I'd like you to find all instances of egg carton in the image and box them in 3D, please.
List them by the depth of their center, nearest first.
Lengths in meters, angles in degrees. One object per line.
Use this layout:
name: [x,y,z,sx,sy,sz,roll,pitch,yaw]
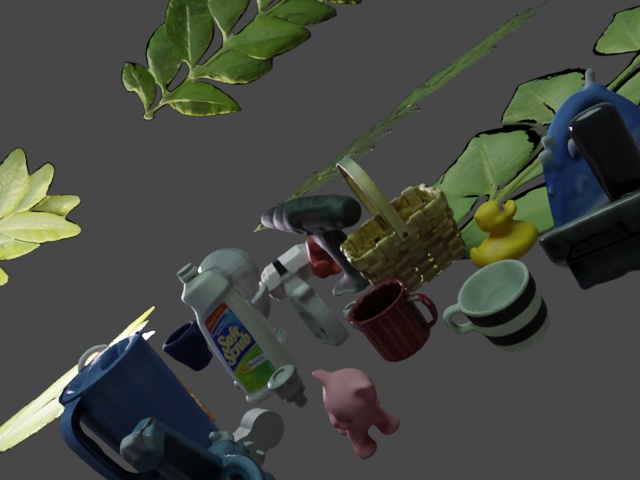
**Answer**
egg carton: [-0.067,0.072,1.326,0.150,0.069,0.107,-37,15,-2]

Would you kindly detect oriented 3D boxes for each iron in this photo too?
iron: [0.368,-0.129,0.809,0.259,0.141,0.118,-45,17,-29]

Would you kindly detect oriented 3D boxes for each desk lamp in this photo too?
desk lamp: [-0.157,0.130,1.072,0.118,0.214,0.203,-34,15,12]

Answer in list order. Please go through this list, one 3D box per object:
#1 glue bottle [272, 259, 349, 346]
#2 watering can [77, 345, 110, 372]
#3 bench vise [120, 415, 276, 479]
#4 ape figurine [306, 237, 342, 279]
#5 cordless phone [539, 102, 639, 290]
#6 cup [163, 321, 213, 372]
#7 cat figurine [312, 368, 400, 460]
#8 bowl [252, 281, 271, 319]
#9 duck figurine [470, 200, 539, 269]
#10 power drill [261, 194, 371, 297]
glue bottle: [-0.023,0.100,0.939,0.037,0.173,0.078,-43,17,-23]
watering can: [-0.405,0.296,1.170,0.172,0.194,0.101,-27,18,33]
bench vise: [-0.130,0.260,0.604,0.122,0.220,0.207,-41,16,-15]
ape figurine: [0.002,0.033,1.241,0.076,0.092,0.078,-21,22,46]
cordless phone: [0.301,-0.051,0.638,0.147,0.185,0.094,-30,17,25]
cup: [-0.271,0.235,1.244,0.117,0.095,0.092,-23,20,42]
cat figurine: [0.032,0.184,0.667,0.067,0.118,0.127,-40,15,-12]
bowl: [-0.165,0.170,1.241,0.167,0.075,0.167,-34,15,11]
duck figurine: [0.253,-0.013,0.826,0.104,0.086,0.077,-38,15,-5]
power drill: [0.010,0.004,1.085,0.229,0.208,0.076,-20,23,48]
